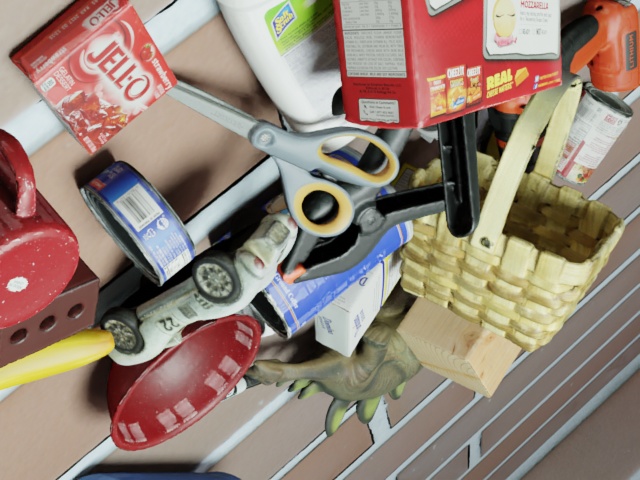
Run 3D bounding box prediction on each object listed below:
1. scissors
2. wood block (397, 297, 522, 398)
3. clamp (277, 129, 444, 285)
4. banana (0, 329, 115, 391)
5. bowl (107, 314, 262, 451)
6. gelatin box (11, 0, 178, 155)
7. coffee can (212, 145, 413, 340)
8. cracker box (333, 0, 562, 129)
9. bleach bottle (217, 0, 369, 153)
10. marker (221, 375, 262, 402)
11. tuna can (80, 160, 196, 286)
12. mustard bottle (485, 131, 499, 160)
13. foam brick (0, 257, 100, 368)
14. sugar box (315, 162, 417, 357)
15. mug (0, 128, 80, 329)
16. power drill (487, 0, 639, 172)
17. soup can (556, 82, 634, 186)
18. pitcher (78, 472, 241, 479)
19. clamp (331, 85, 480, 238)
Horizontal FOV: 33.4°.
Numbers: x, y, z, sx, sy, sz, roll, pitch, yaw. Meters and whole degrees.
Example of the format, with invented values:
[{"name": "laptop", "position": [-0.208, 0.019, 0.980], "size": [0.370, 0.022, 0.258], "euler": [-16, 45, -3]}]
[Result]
[{"name": "scissors", "position": [-0.039, -0.055, 0.747], "size": [0.201, 0.016, 0.096], "euler": [10, 116, -24]}, {"name": "wood block", "position": [0.182, 0.044, 1.101], "size": [0.206, 0.091, 0.090], "euler": [-55, 142, -15]}, {"name": "clamp", "position": [0.041, -0.023, 0.830], "size": [0.171, 0.039, 0.120], "euler": [-43, 126, 9]}, {"name": "banana", "position": [-0.234, 0.095, 0.745], "size": [0.197, 0.070, 0.037], "euler": [-19, 115, -53]}, {"name": "bowl", "position": [-0.130, 0.109, 0.935], "size": [0.162, 0.055, 0.162], "euler": [-35, 154, -21]}, {"name": "gelatin box", "position": [-0.132, -0.101, 0.638], "size": [0.073, 0.030, 0.089], "euler": [-42, 155, -8]}, {"name": "coffee can", "position": [-0.006, 0.001, 0.905], "size": [0.140, 0.103, 0.103], "euler": [-39, 155, -14]}, {"name": "cracker box", "position": [0.079, -0.189, 0.667], "size": [0.163, 0.072, 0.214], "euler": [-21, 111, -43]}, {"name": "bleach bottle", "position": [-0.011, -0.156, 0.707], "size": [0.102, 0.068, 0.250], "euler": [-44, 153, -5]}, {"name": "marker", "position": [-0.104, 0.158, 1.095], "size": [0.120, 0.020, 0.020], "euler": [-20, 145, -43]}, {"name": "tuna can", "position": [-0.123, -0.012, 0.724], "size": [0.033, 0.086, 0.086], "euler": [-40, 155, -15]}, {"name": "mustard bottle", "position": [0.211, -0.068, 1.191], "size": [0.096, 0.058, 0.192], "euler": [-26, 150, -33]}, {"name": "foam brick", "position": [-0.198, 0.040, 0.727], "size": [0.078, 0.051, 0.053], "euler": [-26, 149, -36]}, {"name": "sugar box", "position": [0.055, 0.018, 1.039], "size": [0.176, 0.048, 0.093], "euler": [-52, 160, -27]}, {"name": "mug", "position": [-0.192, -0.010, 0.623], "size": [0.093, 0.082, 0.117], "euler": [-14, 141, -48]}, {"name": "power drill", "position": [0.243, -0.147, 1.059], "size": [0.187, 0.057, 0.184], "euler": [-35, 130, -30]}, {"name": "soup can", "position": [0.309, -0.124, 1.246], "size": [0.068, 0.068, 0.102], "euler": [-10, 137, -52]}, {"name": "pitcher", "position": [-0.175, 0.304, 1.102], "size": [0.149, 0.145, 0.242], "euler": [-59, 151, 0]}, {"name": "clamp", "position": [0.083, -0.128, 0.764], "size": [0.164, 0.036, 0.210], "euler": [34, 64, -42]}]
